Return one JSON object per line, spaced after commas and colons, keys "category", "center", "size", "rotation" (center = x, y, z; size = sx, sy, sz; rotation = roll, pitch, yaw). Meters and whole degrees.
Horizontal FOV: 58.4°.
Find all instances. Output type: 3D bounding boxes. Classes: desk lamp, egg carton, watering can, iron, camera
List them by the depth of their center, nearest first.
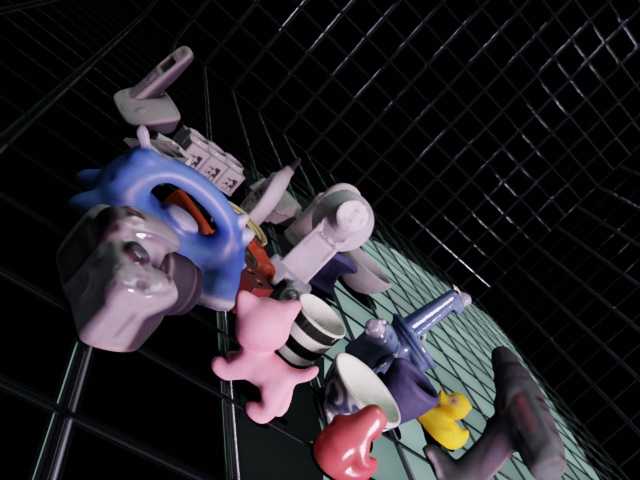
{"category": "camera", "center": [-0.176, 0.036, 0.585], "size": [0.137, 0.100, 0.142], "rotation": [31, 17, -47]}
{"category": "iron", "center": [-0.168, -0.021, 0.714], "size": [0.259, 0.141, 0.118], "rotation": [37, 13, -31]}
{"category": "desk lamp", "center": [0.010, 0.004, 1.058], "size": [0.118, 0.213, 0.203], "rotation": [43, 11, -2]}
{"category": "watering can", "center": [0.012, -0.057, 1.337], "size": [0.101, 0.194, 0.172], "rotation": [31, 16, -47]}
{"category": "egg carton", "center": [-0.108, -0.087, 1.351], "size": [0.107, 0.069, 0.151], "rotation": [47, 12, 15]}

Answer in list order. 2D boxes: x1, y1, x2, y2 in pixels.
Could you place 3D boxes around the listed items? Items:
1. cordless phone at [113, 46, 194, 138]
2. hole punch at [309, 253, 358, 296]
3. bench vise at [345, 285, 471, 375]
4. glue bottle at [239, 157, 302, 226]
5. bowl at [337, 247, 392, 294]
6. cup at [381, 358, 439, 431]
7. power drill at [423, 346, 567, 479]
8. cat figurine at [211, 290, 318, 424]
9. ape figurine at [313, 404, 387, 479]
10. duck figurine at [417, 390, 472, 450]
{"category": "cordless phone", "center": [-0.304, -0.288, 1.108], "size": [0.094, 0.185, 0.147], "rotation": [29, 18, -51]}
{"category": "hole punch", "center": [0.009, 0.047, 1.212], "size": [0.109, 0.091, 0.100], "rotation": [34, 15, -41]}
{"category": "bench vise", "center": [0.166, 0.165, 0.996], "size": [0.121, 0.219, 0.208], "rotation": [48, 12, 22]}
{"category": "glue bottle", "center": [-0.099, -0.107, 1.189], "size": [0.037, 0.173, 0.078], "rotation": [35, 14, -36]}
{"category": "bowl", "center": [0.096, 0.081, 1.433], "size": [0.168, 0.074, 0.167], "rotation": [42, 11, -10]}
{"category": "cup", "center": [0.124, 0.244, 0.884], "size": [0.091, 0.095, 0.118], "rotation": [48, 12, 23]}
{"category": "power drill", "center": [0.267, 0.298, 0.890], "size": [0.076, 0.208, 0.229], "rotation": [37, 13, -28]}
{"category": "cat figurine", "center": [-0.057, 0.120, 0.645], "size": [0.127, 0.117, 0.067], "rotation": [46, 11, 13]}
{"category": "ape figurine", "center": [0.042, 0.228, 0.661], "size": [0.076, 0.092, 0.077], "rotation": [34, 15, -41]}
{"category": "duck figurine", "center": [0.234, 0.315, 1.027], "size": [0.104, 0.086, 0.077], "rotation": [43, 11, -1]}
